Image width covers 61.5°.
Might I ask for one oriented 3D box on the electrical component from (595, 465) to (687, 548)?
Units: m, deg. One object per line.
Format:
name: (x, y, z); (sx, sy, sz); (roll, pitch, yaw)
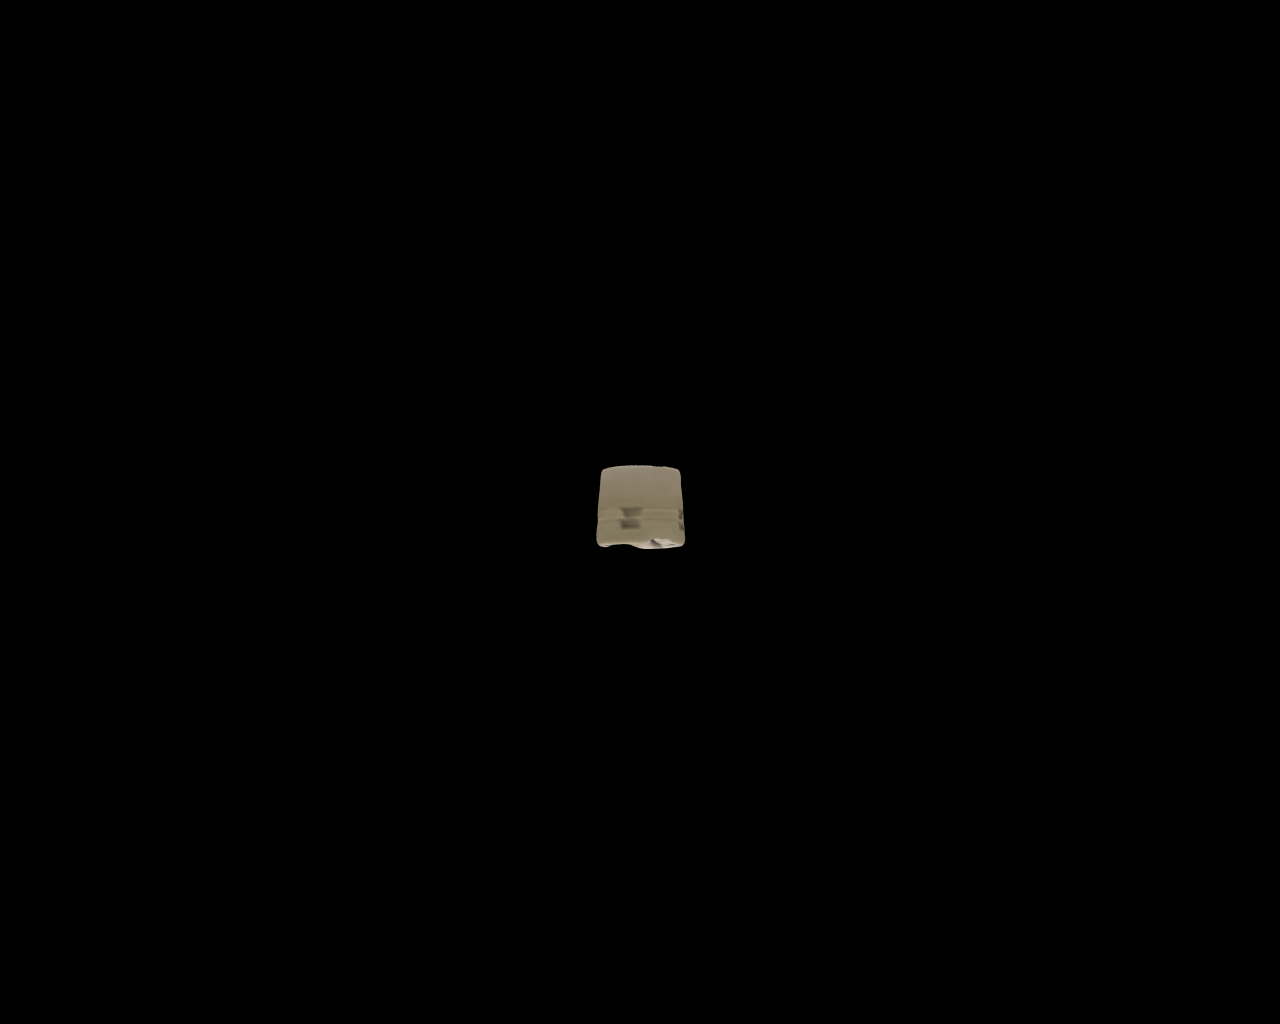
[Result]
electrical component: (0.001, -0.003, 0.650); (0.055, 0.047, 0.055); (0, -5, 0)
